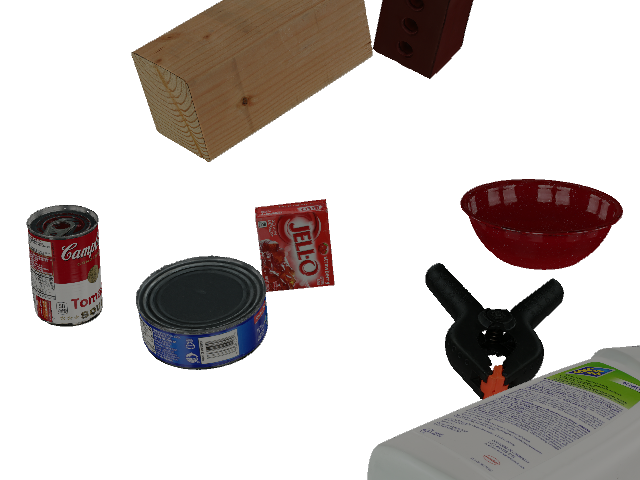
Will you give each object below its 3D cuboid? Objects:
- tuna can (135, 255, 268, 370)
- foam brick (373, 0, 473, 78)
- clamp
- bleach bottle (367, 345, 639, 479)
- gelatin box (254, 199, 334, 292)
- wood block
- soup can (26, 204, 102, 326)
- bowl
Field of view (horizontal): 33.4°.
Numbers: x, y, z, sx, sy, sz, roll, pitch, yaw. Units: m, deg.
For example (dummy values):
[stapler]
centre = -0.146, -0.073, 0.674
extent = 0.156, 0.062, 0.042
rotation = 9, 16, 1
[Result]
[tuna can]
centre = -0.078, 0.047, 0.708
extent = 0.086, 0.034, 0.086
rotation = -2, 33, 1
[foam brick]
centre = 0.077, -0.168, 0.776
extent = 0.053, 0.051, 0.078
rotation = 30, -36, 16
[clamp]
centre = 0.154, 0.073, 0.886
extent = 0.120, 0.039, 0.171
rotation = -2, 33, 1
[bleach bottle]
centre = 0.148, 0.111, 0.591
extent = 0.250, 0.068, 0.103
rotation = -16, 25, -36
[gelatin box]
centre = -0.026, 0.006, 1.080
extent = 0.073, 0.089, 0.030
rotation = -6, 28, -2
[wood block]
centre = -0.059, -0.174, 1.001
extent = 0.205, 0.091, 0.090
rotation = -36, 45, -25
[soup can]
centre = -0.251, 0.025, 1.051
extent = 0.068, 0.102, 0.068
rotation = 2, 28, -1
[bowl]
centre = 0.223, -0.013, 1.090
extent = 0.162, 0.055, 0.162
rotation = -1, 22, 0
